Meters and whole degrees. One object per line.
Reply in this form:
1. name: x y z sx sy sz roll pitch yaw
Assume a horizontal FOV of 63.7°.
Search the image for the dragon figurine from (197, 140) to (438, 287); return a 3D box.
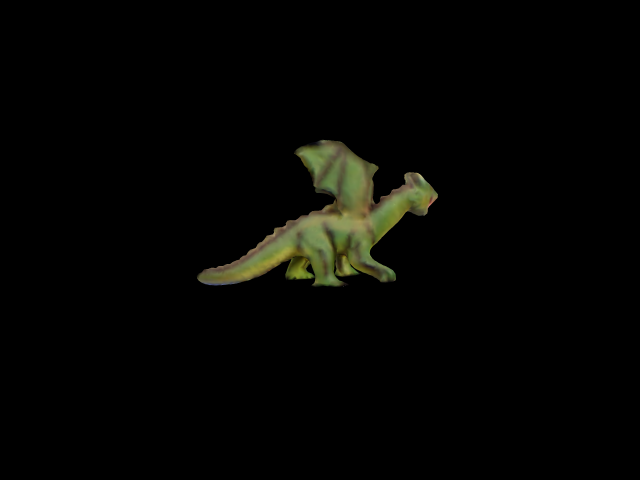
1. dragon figurine: 0.003 -0.043 0.850 0.410 0.241 0.123 -2 8 -9
